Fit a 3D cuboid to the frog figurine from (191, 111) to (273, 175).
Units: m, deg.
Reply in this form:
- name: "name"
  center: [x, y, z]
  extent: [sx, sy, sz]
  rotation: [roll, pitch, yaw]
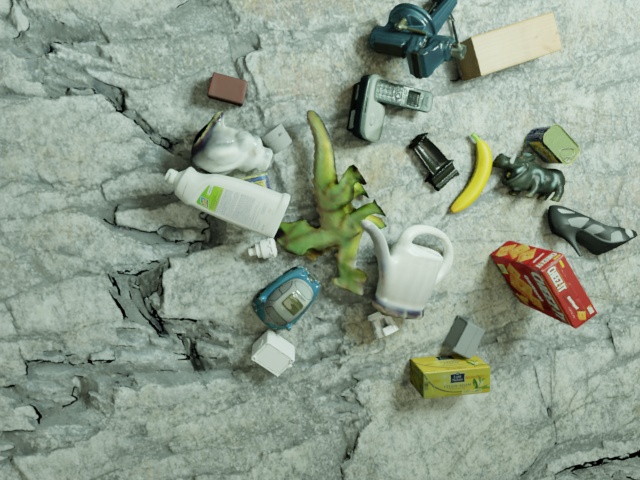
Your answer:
- name: "frog figurine"
  center: [-0.187, -0.181, 1.099]
  extent: [0.158, 0.126, 0.135]
  rotation: [36, 123, -21]

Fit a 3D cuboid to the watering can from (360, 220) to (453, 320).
- name: "watering can"
  center: [0.178, 0.066, 1.149]
  extent: [0.346, 0.105, 0.223]
  rotation: [11, 101, -42]

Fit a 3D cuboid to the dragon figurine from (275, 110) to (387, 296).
- name: "dragon figurine"
  center: [0.004, -0.058, 1.155]
  extent: [0.242, 0.123, 0.408]
  rotation: [-34, 98, 4]
